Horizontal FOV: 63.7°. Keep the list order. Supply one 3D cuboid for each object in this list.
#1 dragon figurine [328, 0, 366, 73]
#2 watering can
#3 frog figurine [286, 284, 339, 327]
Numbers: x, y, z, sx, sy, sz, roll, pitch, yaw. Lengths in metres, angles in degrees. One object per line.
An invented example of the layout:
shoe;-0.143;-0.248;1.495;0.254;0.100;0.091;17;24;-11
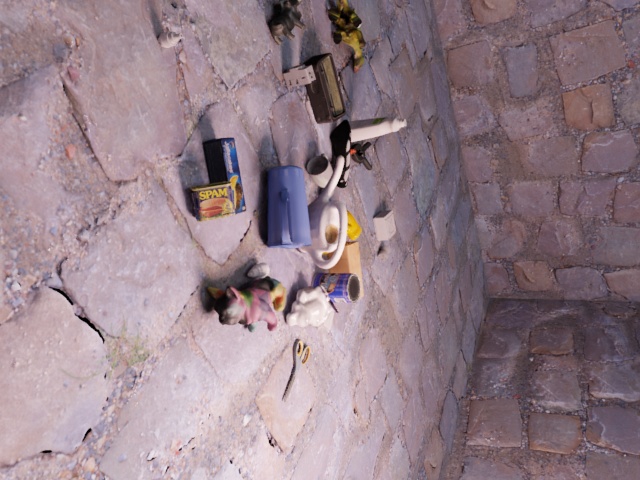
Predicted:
dragon figurine;0.114;-0.871;2.043;0.247;0.122;0.404;-64;144;-67
watering can;0.005;-0.082;1.625;0.103;0.223;0.351;12;76;-41
frog figurine;-0.042;0.226;1.652;0.161;0.124;0.135;-33;121;-16
